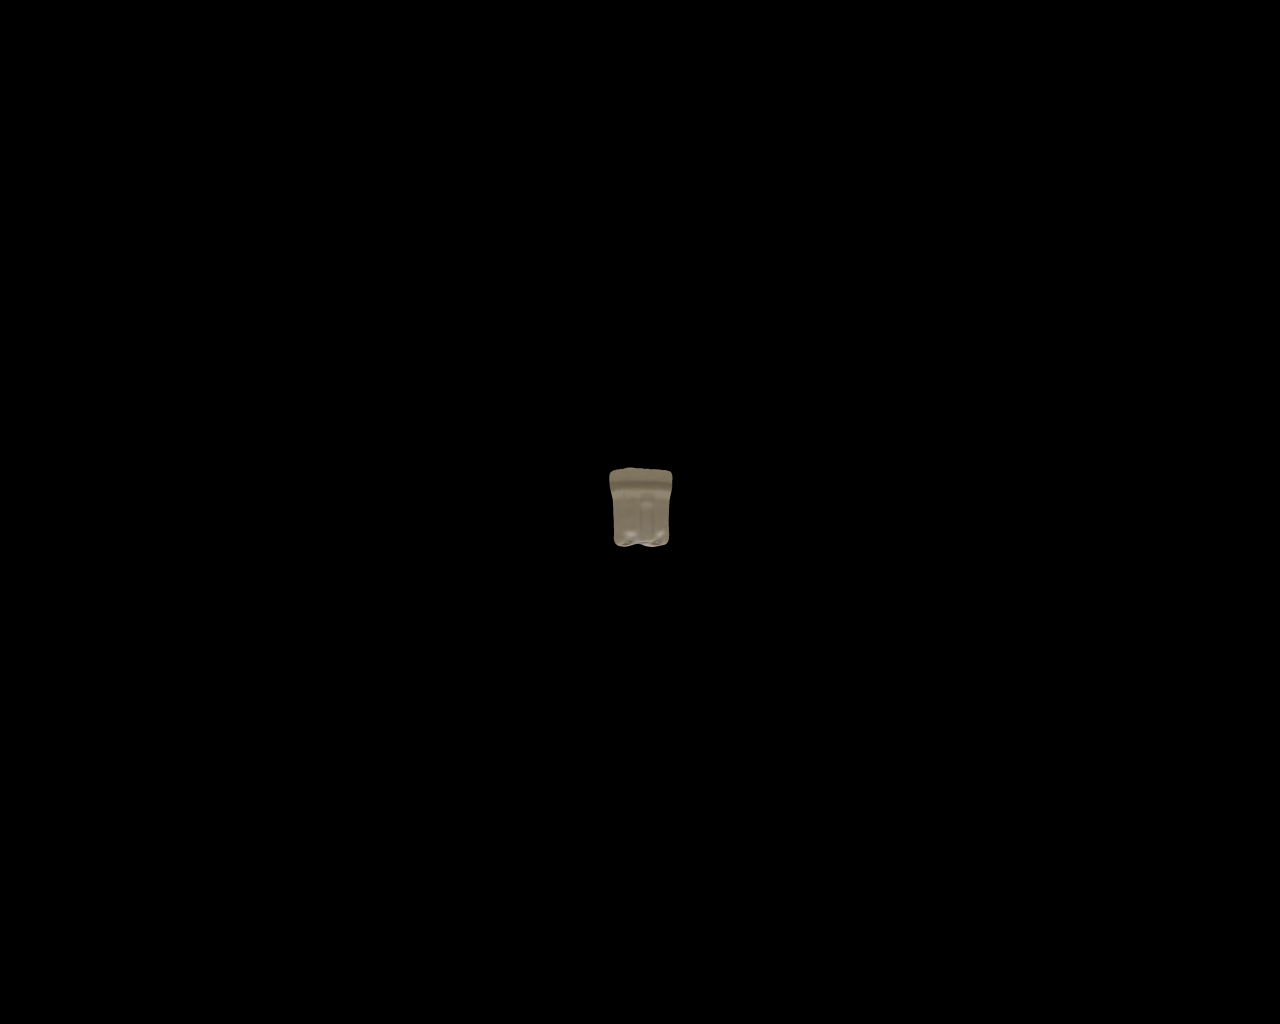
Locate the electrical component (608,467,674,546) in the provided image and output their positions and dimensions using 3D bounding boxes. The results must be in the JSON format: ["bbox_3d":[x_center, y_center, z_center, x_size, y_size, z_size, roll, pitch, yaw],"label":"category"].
[{"bbox_3d":[0.001,-0.003,0.650,0.040,0.046,0.040,0,-3,0],"label":"electrical component"}]
